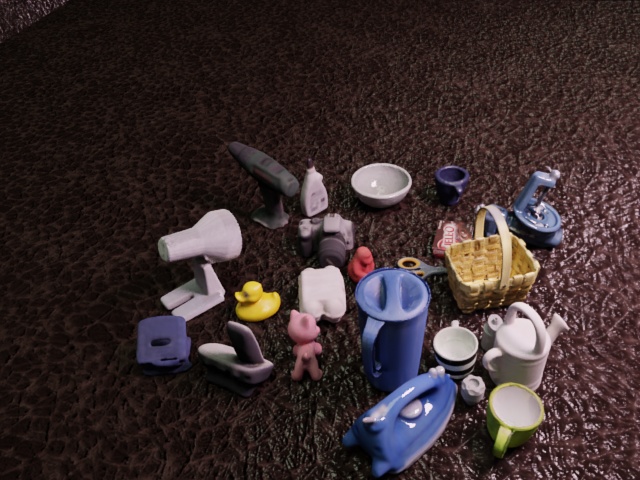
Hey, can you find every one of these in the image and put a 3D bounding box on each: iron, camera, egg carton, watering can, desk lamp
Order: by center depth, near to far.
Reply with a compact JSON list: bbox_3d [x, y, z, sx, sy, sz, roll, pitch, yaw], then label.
[{"bbox_3d":[0.163,0.297,1.031,0.259,0.142,0.118,-31,47,-27],"label":"iron"},{"bbox_3d":[0.389,0.193,1.090,0.173,0.194,0.100,-35,49,-30],"label":"watering can"},{"bbox_3d":[0.005,0.124,1.306,0.107,0.069,0.150,-6,40,-1],"label":"egg carton"},{"bbox_3d":[-0.275,0.052,1.307,0.204,0.214,0.117,-31,47,-27],"label":"desk lamp"},{"bbox_3d":[0.013,0.005,1.420,0.143,0.101,0.137,-1,41,5],"label":"camera"}]

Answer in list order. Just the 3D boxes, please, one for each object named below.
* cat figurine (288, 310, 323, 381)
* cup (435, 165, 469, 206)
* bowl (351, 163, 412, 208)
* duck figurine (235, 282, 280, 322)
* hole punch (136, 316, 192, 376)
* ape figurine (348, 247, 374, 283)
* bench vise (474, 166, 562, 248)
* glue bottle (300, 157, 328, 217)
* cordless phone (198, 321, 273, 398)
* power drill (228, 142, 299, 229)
[{"bbox_3d":[-0.032,0.207,1.175,0.067,0.118,0.127,-5,40,0],"label":"cat figurine"},{"bbox_3d":[0.359,-0.134,1.553,0.091,0.095,0.117,-9,40,-4],"label":"cup"},{"bbox_3d":[0.170,-0.140,1.594,0.167,0.075,0.167,-3,40,3],"label":"bowl"},{"bbox_3d":[-0.144,0.131,1.300,0.104,0.086,0.077,-11,41,-7],"label":"duck figurine"},{"bbox_3d":[-0.329,0.222,1.208,0.108,0.091,0.101,-6,40,-1],"label":"hole punch"},{"bbox_3d":[0.102,0.057,1.358,0.076,0.092,0.078,21,47,27],"label":"ape figurine"},{"bbox_3d":[0.485,-0.072,1.370,0.207,0.220,0.121,-5,40,1],"label":"bench vise"},{"bbox_3d":[-0.020,-0.148,1.547,0.078,0.173,0.037,-28,45,-25],"label":"glue bottle"},{"bbox_3d":[-0.176,0.211,1.133,0.147,0.185,0.094,13,44,20],"label":"cordless phone"},{"bbox_3d":[-0.149,-0.140,1.524,0.228,0.209,0.076,26,49,31],"label":"power drill"}]
